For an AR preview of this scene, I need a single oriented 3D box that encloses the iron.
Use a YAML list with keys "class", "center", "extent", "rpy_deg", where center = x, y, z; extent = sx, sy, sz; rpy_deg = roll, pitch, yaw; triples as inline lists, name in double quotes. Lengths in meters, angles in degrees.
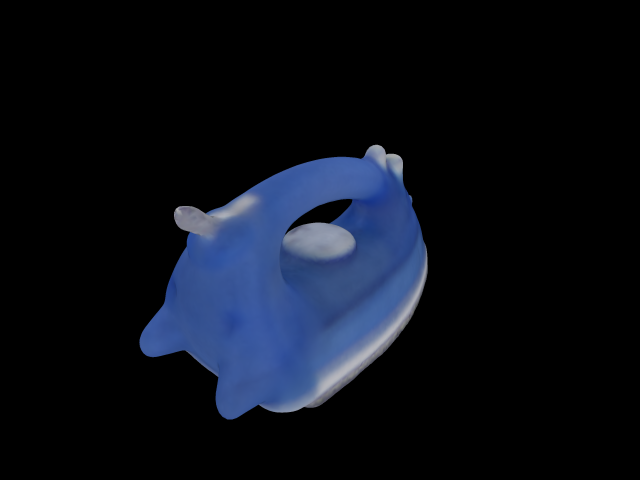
- class: "iron"
  center: [0.004, 0.001, 0.400]
  extent: [0.118, 0.141, 0.259]
  rpy_deg: [24, 38, 35]
